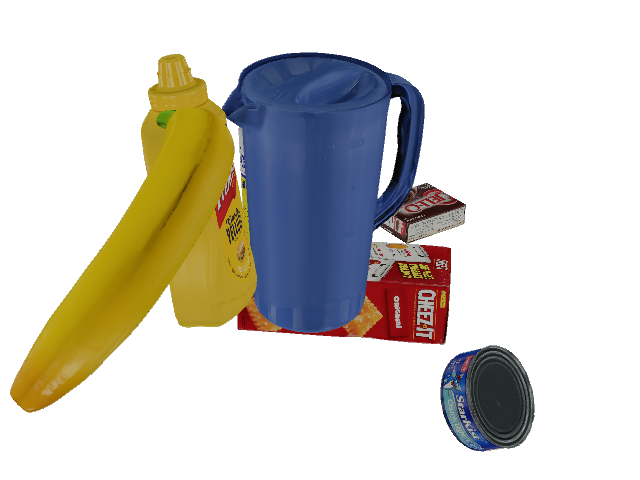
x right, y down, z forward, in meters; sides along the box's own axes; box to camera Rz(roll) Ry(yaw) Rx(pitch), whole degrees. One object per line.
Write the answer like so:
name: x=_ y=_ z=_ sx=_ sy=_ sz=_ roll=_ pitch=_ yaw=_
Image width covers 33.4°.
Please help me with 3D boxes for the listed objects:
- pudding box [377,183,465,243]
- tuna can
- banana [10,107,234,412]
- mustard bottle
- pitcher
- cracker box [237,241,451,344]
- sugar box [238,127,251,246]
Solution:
pudding box: x=0.143 y=-0.041 z=1.573 sx=0.113 sy=0.039 sz=0.090 roll=-20 pitch=33 yaw=-28
tuna can: x=0.140 y=0.133 z=0.896 sx=0.085 sy=0.086 sz=0.034 roll=0 pitch=-14 yaw=-43
banana: x=-0.083 y=-0.004 z=0.513 sx=0.037 sy=0.197 sz=0.070 roll=39 pitch=-43 yaw=-20
mustard bottle: x=-0.090 y=-0.040 z=0.773 sx=0.058 sy=0.191 sz=0.096 roll=-1 pitch=26 yaw=16
pitcher: x=0.002 y=-0.042 z=0.981 sx=0.149 sy=0.243 sz=0.144 roll=13 pitch=33 yaw=17
cracker box: x=0.030 y=0.051 z=1.141 sx=0.214 sy=0.072 sz=0.164 roll=4 pitch=14 yaw=7
sugar box: x=-0.072 y=-0.048 z=1.325 sx=0.048 sy=0.176 sz=0.093 roll=-9 pitch=25 yaw=-11
